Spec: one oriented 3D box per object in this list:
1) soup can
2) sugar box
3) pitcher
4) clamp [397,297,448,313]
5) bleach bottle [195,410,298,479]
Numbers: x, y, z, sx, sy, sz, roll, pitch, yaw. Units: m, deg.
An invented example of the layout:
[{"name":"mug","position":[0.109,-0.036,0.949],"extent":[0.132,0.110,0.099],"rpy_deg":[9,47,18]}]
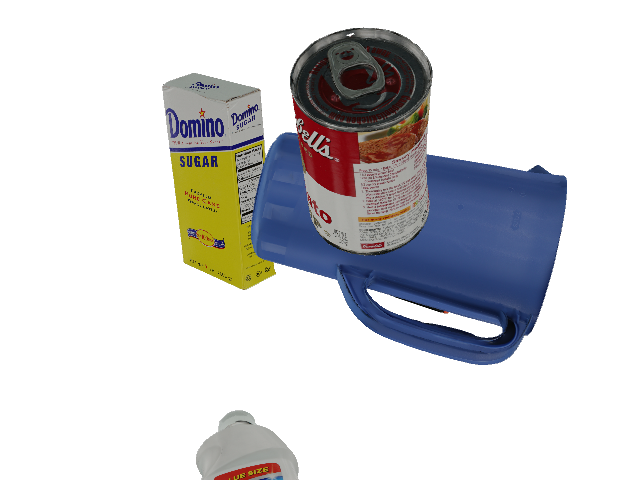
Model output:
[{"name":"soup can","position":[0.023,-0.048,0.546],"extent":[0.068,0.068,0.102],"rpy_deg":[0,-37,6]},{"name":"sugar box","position":[-0.090,-0.053,0.944],"extent":[0.048,0.176,0.093],"rpy_deg":[-27,33,-37]},{"name":"pitcher","position":[0.069,-0.004,0.866],"extent":[0.243,0.145,0.149],"rpy_deg":[12,16,6]},{"name":"clamp","position":[0.066,0.016,1.239],"extent":[0.164,0.036,0.210],"rpy_deg":[-20,50,-38]},{"name":"bleach bottle","position":[-0.057,0.210,0.746],"extent":[0.102,0.068,0.251],"rpy_deg":[-6,31,-6]}]
